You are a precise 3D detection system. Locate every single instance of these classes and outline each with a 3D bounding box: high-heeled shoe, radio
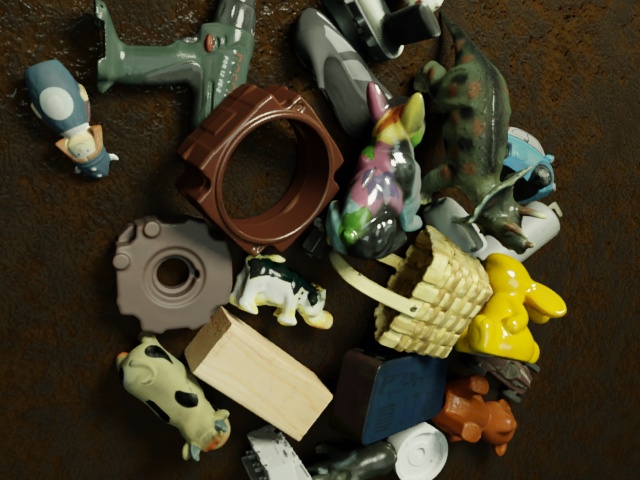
[{"bbox_3d":[0.054,-0.246,0.828,0.248,0.086,0.145,22,53,-45],"label":"high-heeled shoe"},{"bbox_3d":[0.121,0.237,0.878,0.229,0.073,0.131,2,98,-49],"label":"radio"}]

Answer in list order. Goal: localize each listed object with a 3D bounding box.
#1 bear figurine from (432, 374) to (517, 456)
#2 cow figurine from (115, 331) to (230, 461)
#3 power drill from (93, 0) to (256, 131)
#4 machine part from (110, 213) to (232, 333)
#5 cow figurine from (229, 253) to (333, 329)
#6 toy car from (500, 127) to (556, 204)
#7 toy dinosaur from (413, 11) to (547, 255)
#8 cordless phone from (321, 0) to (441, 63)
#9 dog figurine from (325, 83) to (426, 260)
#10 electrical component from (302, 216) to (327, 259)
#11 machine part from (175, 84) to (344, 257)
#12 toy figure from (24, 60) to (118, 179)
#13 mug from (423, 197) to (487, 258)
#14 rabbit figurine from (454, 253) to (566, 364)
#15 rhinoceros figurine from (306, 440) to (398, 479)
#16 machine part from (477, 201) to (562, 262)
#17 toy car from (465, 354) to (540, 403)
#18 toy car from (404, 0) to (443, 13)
[{"bbox_3d":[0.302,0.326,0.984,0.196,0.132,0.120,27,69,-18],"label":"bear figurine"},{"bbox_3d":[-0.199,0.224,0.759,0.085,0.127,0.194,-42,110,-7],"label":"cow figurine"},{"bbox_3d":[-0.189,-0.260,0.708,0.207,0.086,0.231,-1,103,-30],"label":"power drill"},{"bbox_3d":[-0.208,0.047,0.762,0.179,0.056,0.179,-5,103,-22],"label":"machine part"},{"bbox_3d":[-0.048,0.080,0.830,0.167,0.068,0.098,19,86,-25],"label":"cow figurine"},{"bbox_3d":[0.330,-0.139,0.933,0.161,0.109,0.103,32,63,-13],"label":"toy car"},{"bbox_3d":[0.228,-0.172,0.795,0.131,0.192,0.404,-6,92,-26],"label":"toy dinosaur"},{"bbox_3d":[0.089,-0.324,0.746,0.089,0.184,0.146,-36,111,-8],"label":"cordless phone"},{"bbox_3d":[0.085,-0.102,0.756,0.191,0.109,0.219,-37,138,-42],"label":"dog figurine"},{"bbox_3d":[-0.002,-0.002,0.825,0.021,0.094,0.063,32,85,18],"label":"electrical component"},{"bbox_3d":[-0.077,-0.093,0.740,0.201,0.087,0.201,-48,135,-9],"label":"machine part"},{"bbox_3d":[-0.317,-0.146,0.683,0.064,0.058,0.154,-15,111,20],"label":"toy figure"},{"bbox_3d":[0.224,-0.016,0.905,0.081,0.109,0.107,-36,99,-6],"label":"mug"},{"bbox_3d":[0.304,0.106,0.864,0.162,0.121,0.173,5,74,4],"label":"rabbit figurine"},{"bbox_3d":[0.041,0.390,0.897,0.190,0.112,0.073,-14,107,-28],"label":"rhinoceros figurine"},{"bbox_3d":[0.345,0.005,0.969,0.243,0.079,0.079,-35,111,-12],"label":"machine part"},{"bbox_3d":[0.354,0.244,1.021,0.202,0.053,0.089,39,81,-31],"label":"toy car"},{"bbox_3d":[0.152,-0.416,0.790,0.073,0.056,0.202,28,59,-32],"label":"toy car"}]
